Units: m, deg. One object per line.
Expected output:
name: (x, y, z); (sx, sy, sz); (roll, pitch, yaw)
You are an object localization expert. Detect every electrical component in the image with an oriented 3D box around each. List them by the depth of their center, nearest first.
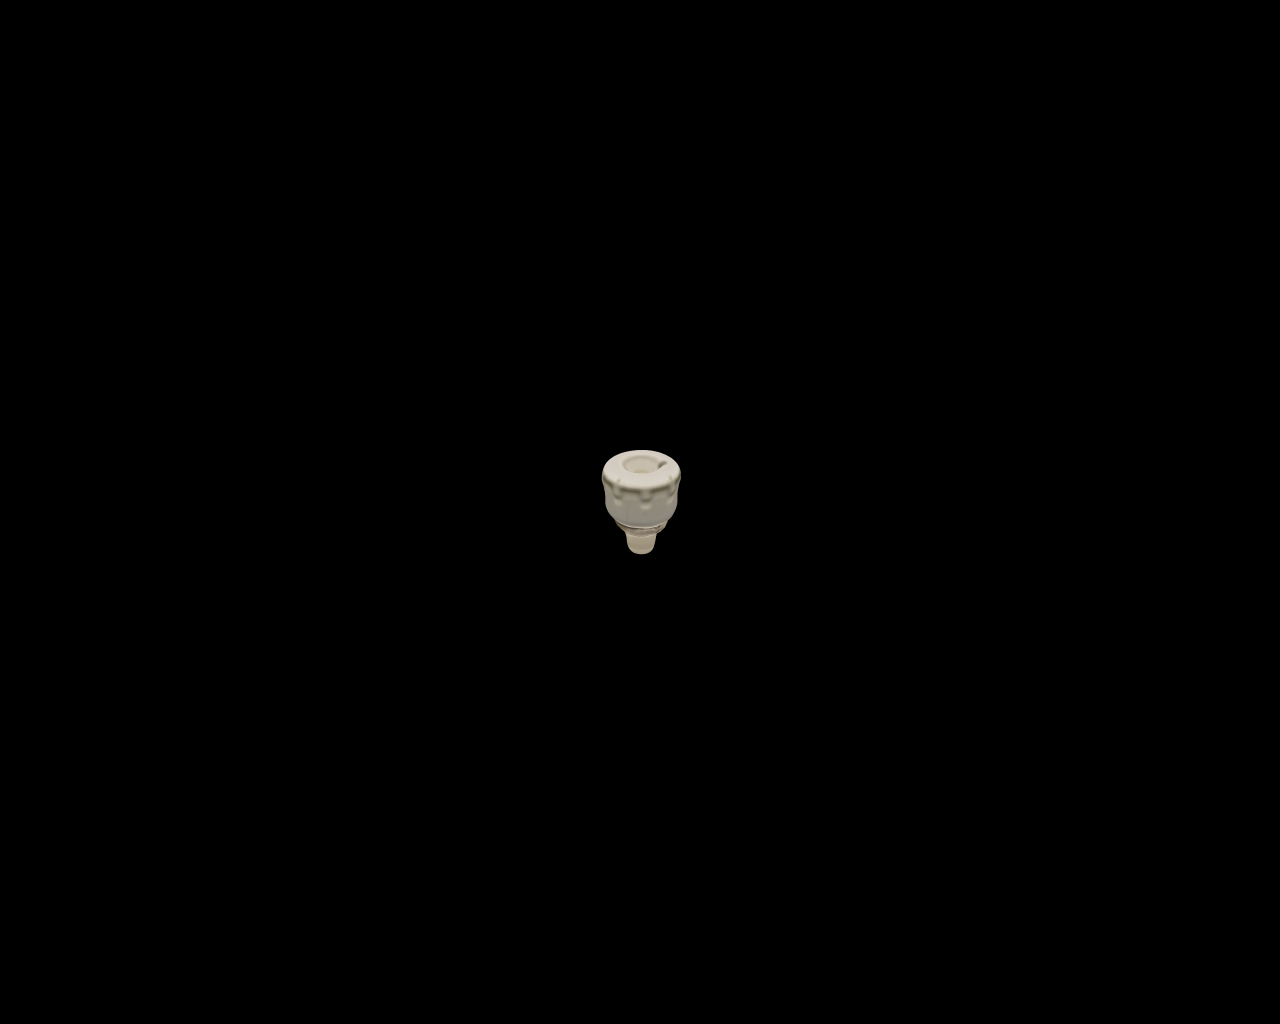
electrical component: (0.001, -0.003, 0.650); (0.048, 0.062, 0.048); (0, 30, 0)
